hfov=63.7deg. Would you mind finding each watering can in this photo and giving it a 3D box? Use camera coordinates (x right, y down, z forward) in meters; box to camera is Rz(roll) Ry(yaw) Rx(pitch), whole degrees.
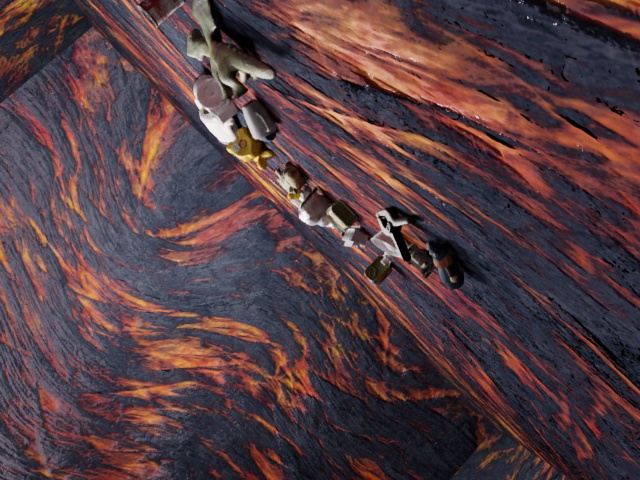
[{"bbox_3d":[-0.393,-0.470,2.082,0.353,0.104,0.220,40,172,42],"label":"watering can"}]

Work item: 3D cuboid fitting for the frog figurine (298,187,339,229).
[{"bbox_3d":[0.006,-0.093,1.858,0.159,0.140,0.120,40,127,2],"label":"frog figurine"}]

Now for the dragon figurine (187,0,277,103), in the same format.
[{"bbox_3d":[-0.234,-0.464,1.221,0.239,0.123,0.411,57,160,-22],"label":"dragon figurine"}]
